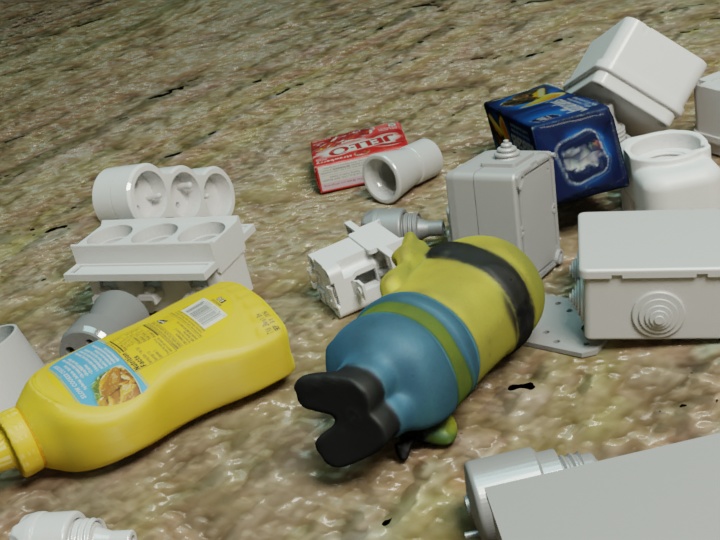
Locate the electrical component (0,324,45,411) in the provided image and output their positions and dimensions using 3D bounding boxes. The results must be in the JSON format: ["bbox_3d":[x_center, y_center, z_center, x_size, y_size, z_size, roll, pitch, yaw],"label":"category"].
[{"bbox_3d":[-0.256,0.080,0.712,0.099,0.064,0.099,-22,16,7],"label":"electrical component"}]

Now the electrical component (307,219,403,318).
[{"bbox_3d":[0.000,0.000,0.755,0.064,0.042,0.081,-22,26,-15],"label":"electrical component"}]

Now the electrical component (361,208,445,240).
[{"bbox_3d":[0.033,-0.030,0.811,0.061,0.035,0.035,-2,27,17],"label":"electrical component"}]

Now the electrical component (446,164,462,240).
[{"bbox_3d":[0.084,-0.047,0.789,0.048,0.062,0.048,-11,25,5],"label":"electrical component"}]

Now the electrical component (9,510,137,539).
[{"bbox_3d":[-0.143,0.139,0.544,0.061,0.035,0.035,-6,26,10],"label":"electrical component"}]

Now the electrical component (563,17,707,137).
[{"bbox_3d":[0.218,-0.150,0.872,0.057,0.078,0.113,-60,4,-3],"label":"electrical component"}]

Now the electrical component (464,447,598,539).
[{"bbox_3d":[0.084,0.102,0.503,0.078,0.040,0.040,-13,25,-1],"label":"electrical component"}]

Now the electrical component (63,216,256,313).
[{"bbox_3d":[-0.145,-0.001,0.802,0.121,0.063,0.078,-1,28,25],"label":"electrical component"}]

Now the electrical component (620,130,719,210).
[{"bbox_3d":[0.217,-0.061,0.756,0.054,0.059,0.095,-12,25,3],"label":"electrical component"}]

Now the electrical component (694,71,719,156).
[{"bbox_3d":[0.322,-0.119,0.831,0.078,0.057,0.113,-22,27,-19],"label":"electrical component"}]

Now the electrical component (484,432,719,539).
[{"bbox_3d":[0.119,0.143,0.377,0.105,0.060,0.186,-13,25,0],"label":"electrical component"}]

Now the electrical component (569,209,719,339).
[{"bbox_3d":[0.177,0.003,0.648,0.100,0.048,0.099,-1,25,12],"label":"electrical component"}]

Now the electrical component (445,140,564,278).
[{"bbox_3d":[0.094,-0.041,0.726,0.061,0.096,0.062,5,23,34],"label":"electrical component"}]

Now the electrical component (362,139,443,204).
[{"bbox_3d":[0.040,-0.088,0.921,0.044,0.044,0.065,13,31,43],"label":"electrical component"}]

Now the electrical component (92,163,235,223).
[{"bbox_3d":[-0.176,-0.059,0.908,0.074,0.052,0.138,-4,1,30],"label":"electrical component"}]

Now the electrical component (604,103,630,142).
[{"bbox_3d":[0.197,-0.101,0.848,0.035,0.061,0.035,-11,25,5],"label":"electrical component"}]

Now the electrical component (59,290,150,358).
[{"bbox_3d":[-0.175,0.046,0.740,0.045,0.045,0.055,-4,27,19],"label":"electrical component"}]
